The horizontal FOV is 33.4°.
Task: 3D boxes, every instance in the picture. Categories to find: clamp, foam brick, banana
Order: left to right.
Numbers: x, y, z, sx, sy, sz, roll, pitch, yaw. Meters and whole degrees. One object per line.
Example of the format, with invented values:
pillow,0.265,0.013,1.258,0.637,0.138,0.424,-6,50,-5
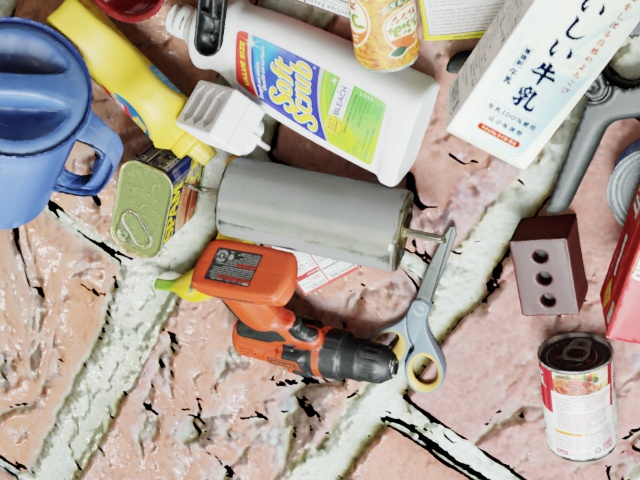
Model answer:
clamp,-0.088,-0.246,0.872,0.039,0.120,0.171,12,86,8
banana,-0.102,0.002,1.074,0.069,0.037,0.198,26,124,-13
foam brick,0.203,0.023,0.948,0.053,0.051,0.078,-4,115,26
clamp,0.214,-0.134,0.866,0.164,0.036,0.210,47,127,-4

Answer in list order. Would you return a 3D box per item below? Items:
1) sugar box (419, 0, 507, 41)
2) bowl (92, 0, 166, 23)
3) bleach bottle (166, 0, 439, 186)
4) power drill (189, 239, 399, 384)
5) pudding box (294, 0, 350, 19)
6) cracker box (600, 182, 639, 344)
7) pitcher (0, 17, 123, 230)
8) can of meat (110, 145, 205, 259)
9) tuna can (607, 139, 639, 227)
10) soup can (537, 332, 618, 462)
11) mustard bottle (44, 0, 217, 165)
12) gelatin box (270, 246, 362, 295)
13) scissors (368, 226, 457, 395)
sugar box,0.117,-0.249,0.840,0.093,0.048,0.176,0,114,24
bowl,-0.156,-0.273,0.923,0.162,0.055,0.162,22,122,38
bleach bottle,-0.025,-0.145,0.952,0.251,0.068,0.103,25,128,13
power drill,-0.028,0.076,1.027,0.185,0.057,0.187,8,150,27
pudding box,0.009,-0.250,0.892,0.090,0.039,0.114,21,126,10
cracker box,0.349,0.015,0.840,0.213,0.072,0.164,11,121,1
pitcher,-0.288,-0.091,1.014,0.149,0.144,0.243,66,156,10
can of meat,-0.157,-0.046,1.049,0.057,0.083,0.102,23,124,10
tuna can,0.284,-0.044,0.886,0.086,0.033,0.086,11,121,18
soup can,0.240,0.146,0.990,0.069,0.068,0.102,1,118,23
mustard bottle,-0.170,-0.143,0.998,0.191,0.096,0.058,44,86,-6
gelatin box,-0.007,0.001,1.043,0.073,0.030,0.089,-29,101,32
scissors,0.111,0.080,1.043,0.096,0.016,0.202,36,125,0
